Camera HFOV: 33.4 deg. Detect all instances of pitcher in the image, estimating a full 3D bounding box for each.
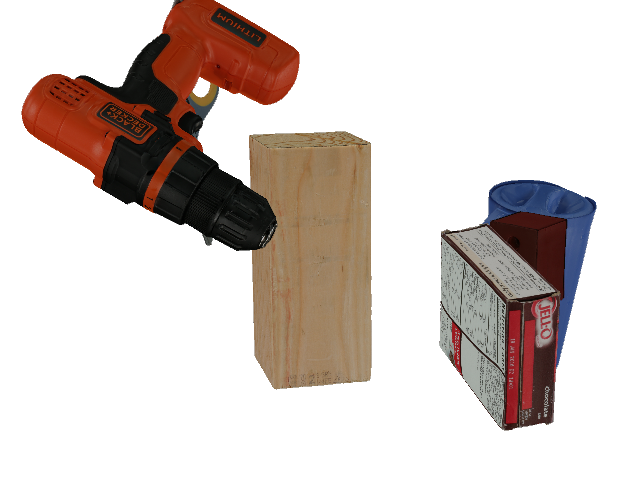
[{"bbox_3d":[0.262,0.054,1.373,0.149,0.243,0.145,5,23,3],"label":"pitcher"}]

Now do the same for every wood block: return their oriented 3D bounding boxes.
[{"bbox_3d":[-0.009,0.014,0.928,0.090,0.206,0.091,-3,13,-13],"label":"wood block"}]

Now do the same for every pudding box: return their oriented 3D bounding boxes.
[{"bbox_3d":[0.110,0.051,0.672,0.039,0.090,0.113,-8,24,-14],"label":"pudding box"}]

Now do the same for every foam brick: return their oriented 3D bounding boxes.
[{"bbox_3d":[0.188,0.018,0.971,0.053,0.078,0.051,13,21,41],"label":"foam brick"}]

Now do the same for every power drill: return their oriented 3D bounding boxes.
[{"bbox_3d":[-0.085,-0.088,0.745,0.184,0.057,0.187,31,43,2],"label":"power drill"}]

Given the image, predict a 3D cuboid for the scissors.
[{"bbox_3d":[-0.122,-0.105,1.101,0.096,0.202,0.016,-32,14,-31],"label":"scissors"}]
